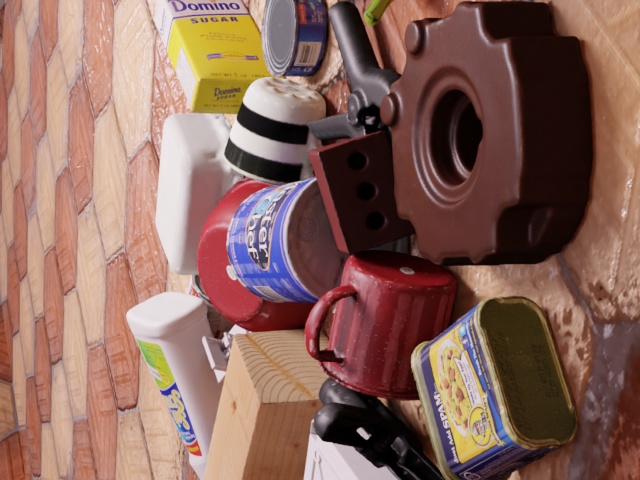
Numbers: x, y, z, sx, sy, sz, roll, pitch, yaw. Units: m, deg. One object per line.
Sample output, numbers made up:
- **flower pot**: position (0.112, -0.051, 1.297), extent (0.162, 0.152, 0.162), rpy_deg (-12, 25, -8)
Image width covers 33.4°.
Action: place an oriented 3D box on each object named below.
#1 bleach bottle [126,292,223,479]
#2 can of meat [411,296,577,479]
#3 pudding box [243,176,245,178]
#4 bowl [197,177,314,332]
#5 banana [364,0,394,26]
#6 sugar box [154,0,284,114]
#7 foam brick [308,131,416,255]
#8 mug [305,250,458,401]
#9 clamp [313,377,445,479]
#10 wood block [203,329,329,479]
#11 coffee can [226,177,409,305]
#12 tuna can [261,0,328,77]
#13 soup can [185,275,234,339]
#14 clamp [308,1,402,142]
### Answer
- **bleach bottle**: position (-0.126, 0.182, 1.146), extent (0.103, 0.068, 0.251), rpy_deg (8, 121, 57)
- **can of meat**: position (0.108, 0.095, 0.669), extent (0.084, 0.057, 0.102), rpy_deg (130, 132, -54)
- **pudding box**: position (-0.053, -0.043, 1.051), extent (0.114, 0.039, 0.090), rpy_deg (-133, 45, -54)
- **bowl**: position (-0.064, 0.024, 0.990), extent (0.162, 0.055, 0.162), rpy_deg (17, 115, 40)
- **banana**: position (0.025, -0.210, 0.830), extent (0.037, 0.069, 0.198), rpy_deg (54, 176, -24)
- **sugar box**: position (-0.105, -0.195, 1.090), extent (0.176, 0.093, 0.048), rpy_deg (-115, 33, -41)
- **foam brick**: position (0.029, -0.035, 0.765), extent (0.051, 0.053, 0.078), rpy_deg (-161, 53, -82)
- **mug**: position (0.041, 0.057, 0.752), extent (0.093, 0.117, 0.081), rpy_deg (35, 119, 54)
- **clamp**: position (0.052, 0.150, 0.770), extent (0.036, 0.164, 0.210), rpy_deg (-48, 8, 1)
- **wood block**: position (-0.045, 0.191, 0.990), extent (0.091, 0.090, 0.206), rpy_deg (-118, 34, -47)
- **coffee can**: position (-0.006, 0.001, 0.864), extent (0.140, 0.102, 0.103), rpy_deg (175, 93, -67)
- **tuna can**: position (-0.024, -0.192, 0.976), extent (0.086, 0.033, 0.086), rpy_deg (178, 90, -67)
- **soup can**: position (-0.119, 0.075, 1.179), extent (0.102, 0.068, 0.068), rpy_deg (115, 145, -46)
- **clamp**: position (0.039, -0.114, 0.831), extent (0.172, 0.039, 0.120), rpy_deg (40, 135, 53)
